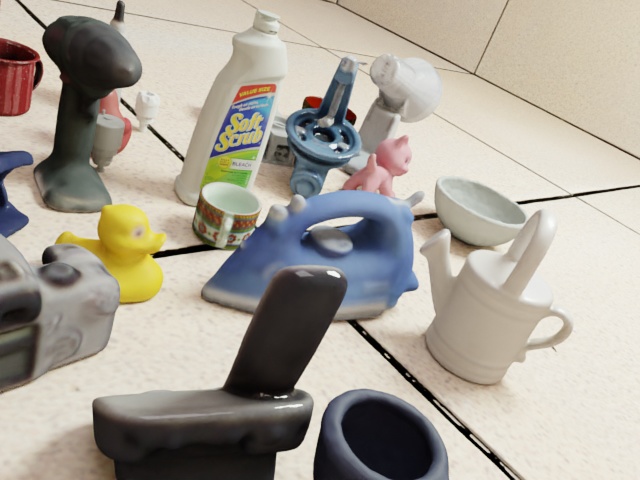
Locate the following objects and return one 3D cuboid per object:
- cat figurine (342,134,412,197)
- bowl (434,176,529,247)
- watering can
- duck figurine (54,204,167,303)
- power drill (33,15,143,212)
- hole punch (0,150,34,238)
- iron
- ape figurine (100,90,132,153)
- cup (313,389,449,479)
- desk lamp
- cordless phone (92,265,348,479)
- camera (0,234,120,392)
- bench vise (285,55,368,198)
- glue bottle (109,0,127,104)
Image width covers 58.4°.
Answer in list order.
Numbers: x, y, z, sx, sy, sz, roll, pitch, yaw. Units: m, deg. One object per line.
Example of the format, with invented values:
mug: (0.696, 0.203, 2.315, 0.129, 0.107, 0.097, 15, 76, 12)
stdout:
cat figurine: (0.108, -0.127, 0.961, 0.067, 0.118, 0.128, 35, 30, 24)
bowl: (0.256, -0.037, 0.952, 0.167, 0.075, 0.167, 17, 28, -9)
watering can: (0.190, 0.050, 0.619, 0.173, 0.194, 0.101, 17, 28, -10)
duck figurine: (-0.195, 0.004, 0.542, 0.105, 0.086, 0.077, 15, 28, -12)
power drill: (-0.256, -0.141, 0.626, 0.076, 0.208, 0.228, -3, 36, -38)
hole punch: (-0.338, -0.049, 0.530, 0.101, 0.091, 0.109, 23, 27, 3)
iron: (0.006, 0.002, 0.630, 0.259, 0.141, 0.118, -1, 35, -36)
ape figurine: (-0.291, -0.164, 0.769, 0.078, 0.092, 0.076, 10, 30, -21)
cup: (0.041, 0.175, 0.397, 0.117, 0.095, 0.092, 36, 31, 25)
desk lamp: (0.123, -0.239, 1.068, 0.117, 0.213, 0.204, 34, 30, 23)
cordless phone: (-0.066, 0.085, 0.384, 0.148, 0.185, 0.094, 3, 33, -31)
camera: (-0.248, 0.033, 0.437, 0.136, 0.101, 0.144, 37, 31, 27)
bench vise: (0.005, -0.196, 0.898, 0.122, 0.220, 0.207, 11, 29, -19)
glue bottle: (-0.311, -0.271, 0.857, 0.037, 0.173, 0.078, 6, 31, -28)
